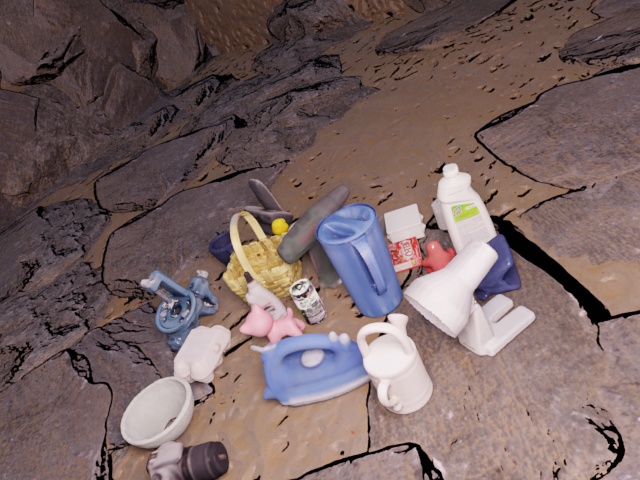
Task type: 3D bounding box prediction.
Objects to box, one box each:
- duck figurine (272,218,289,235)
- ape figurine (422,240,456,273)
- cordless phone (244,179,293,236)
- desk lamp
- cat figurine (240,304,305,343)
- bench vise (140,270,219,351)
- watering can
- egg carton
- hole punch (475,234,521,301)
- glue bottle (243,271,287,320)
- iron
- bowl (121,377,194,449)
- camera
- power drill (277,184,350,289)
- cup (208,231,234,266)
[{"bbox_3d":[-0.106,-0.017,1.607,0.077,0.086,0.104,-17,34,14],"label":"duck figurine"},{"bbox_3d":[0.263,0.038,1.277,0.077,0.092,0.076,-14,35,18],"label":"ape figurine"},{"bbox_3d":[-0.175,-0.113,1.695,0.147,0.185,0.094,10,48,42],"label":"cordless phone"},{"bbox_3d":[0.273,0.113,1.056,0.203,0.214,0.117,-36,35,-14],"label":"desk lamp"},{"bbox_3d":[-0.111,0.190,1.298,0.127,0.118,0.067,-19,34,11],"label":"cat figurine"},{"bbox_3d":[-0.363,0.140,1.442,0.121,0.220,0.207,-15,35,16],"label":"bench vise"},{"bbox_3d":[0.128,0.212,1.036,0.101,0.194,0.172,-20,34,9],"label":"watering can"},{"bbox_3d":[-0.274,0.267,1.346,0.107,0.070,0.150,-7,38,27],"label":"egg carton"},{"bbox_3d":[0.355,0.055,1.192,0.101,0.091,0.108,-17,34,14],"label":"hole punch"},{"bbox_3d":[-0.138,0.138,1.336,0.078,0.173,0.037,-33,34,-10],"label":"glue bottle"},{"bbox_3d":[-0.007,0.234,1.145,0.258,0.142,0.118,-16,35,15],"label":"iron"},{"bbox_3d":[-0.334,0.381,1.225,0.167,0.075,0.167,-18,34,13],"label":"bowl"},{"bbox_3d":[-0.249,0.434,1.071,0.136,0.101,0.143,-20,34,9],"label":"camera"},{"bbox_3d":[0.013,0.005,1.385,0.230,0.209,0.075,-38,35,-18],"label":"power drill"},{"bbox_3d":[-0.249,0.040,1.617,0.092,0.095,0.117,-36,34,-14],"label":"cup"}]
